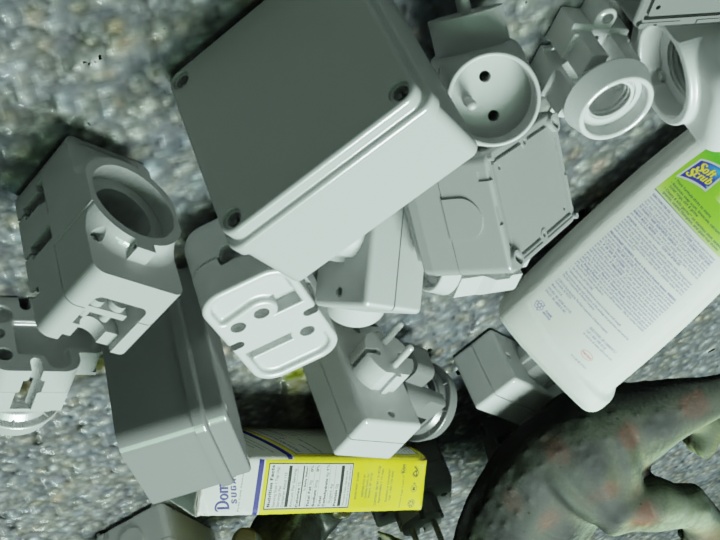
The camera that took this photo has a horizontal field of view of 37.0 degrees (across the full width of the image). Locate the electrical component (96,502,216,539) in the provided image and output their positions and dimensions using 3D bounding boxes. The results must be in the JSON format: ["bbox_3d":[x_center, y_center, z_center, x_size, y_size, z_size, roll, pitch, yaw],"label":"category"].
[{"bbox_3d":[-0.148,0.231,0.832,0.062,0.061,0.096,-30,143,9],"label":"electrical component"}]

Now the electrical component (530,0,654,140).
[{"bbox_3d":[0.123,-0.102,0.565,0.048,0.055,0.066,-1,138,-27],"label":"electrical component"}]

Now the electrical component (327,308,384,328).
[{"bbox_3d":[0.000,0.000,0.640,0.040,0.040,0.078,-9,141,-17],"label":"electrical component"}]

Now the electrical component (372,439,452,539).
[{"bbox_3d":[0.044,0.188,0.865,0.066,0.076,0.047,-17,143,-9],"label":"electrical component"}]

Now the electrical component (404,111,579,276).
[{"bbox_3d":[0.068,-0.042,0.561,0.061,0.061,0.096,-3,-160,36],"label":"electrical component"}]

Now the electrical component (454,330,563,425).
[{"bbox_3d":[0.127,0.071,0.790,0.076,0.047,0.083,-40,140,22],"label":"electrical component"}]

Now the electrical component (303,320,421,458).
[{"bbox_3d":[0.009,0.065,0.689,0.047,0.083,0.075,12,131,-38],"label":"electrical component"}]

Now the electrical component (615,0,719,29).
[{"bbox_3d":[0.154,-0.168,0.495,0.062,0.061,0.096,-8,141,-19],"label":"electrical component"}]

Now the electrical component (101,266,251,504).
[{"bbox_3d":[-0.105,0.062,0.603,0.057,0.113,0.078,-16,143,-4],"label":"electrical component"}]

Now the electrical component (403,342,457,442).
[{"bbox_3d":[0.030,0.088,0.752,0.057,0.058,0.078,23,124,-40],"label":"electrical component"}]

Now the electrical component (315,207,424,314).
[{"bbox_3d":[-0.007,-0.022,0.566,0.076,0.083,0.047,9,174,-36],"label":"electrical component"}]

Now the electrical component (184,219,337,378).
[{"bbox_3d":[-0.056,0.010,0.608,0.054,0.059,0.095,-25,143,4],"label":"electrical component"}]

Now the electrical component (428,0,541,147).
[{"bbox_3d":[0.055,-0.104,0.520,0.043,0.077,0.079,-14,106,2],"label":"electrical component"}]

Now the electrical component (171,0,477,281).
[{"bbox_3d":[-0.020,-0.070,0.487,0.109,0.108,0.056,-35,144,16],"label":"electrical component"}]

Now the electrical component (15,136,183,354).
[{"bbox_3d":[-0.124,-0.015,0.516,0.050,0.089,0.056,21,125,-43],"label":"electrical component"}]

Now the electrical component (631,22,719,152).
[{"bbox_3d":[0.182,-0.110,0.553,0.059,0.095,0.053,-17,143,-7],"label":"electrical component"}]

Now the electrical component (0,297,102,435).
[{"bbox_3d":[-0.189,0.054,0.595,0.078,0.058,0.057,4,133,-32],"label":"electrical component"}]

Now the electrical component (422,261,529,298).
[{"bbox_3d":[0.062,-0.016,0.640,0.057,0.058,0.078,-8,141,-24],"label":"electrical component"}]
